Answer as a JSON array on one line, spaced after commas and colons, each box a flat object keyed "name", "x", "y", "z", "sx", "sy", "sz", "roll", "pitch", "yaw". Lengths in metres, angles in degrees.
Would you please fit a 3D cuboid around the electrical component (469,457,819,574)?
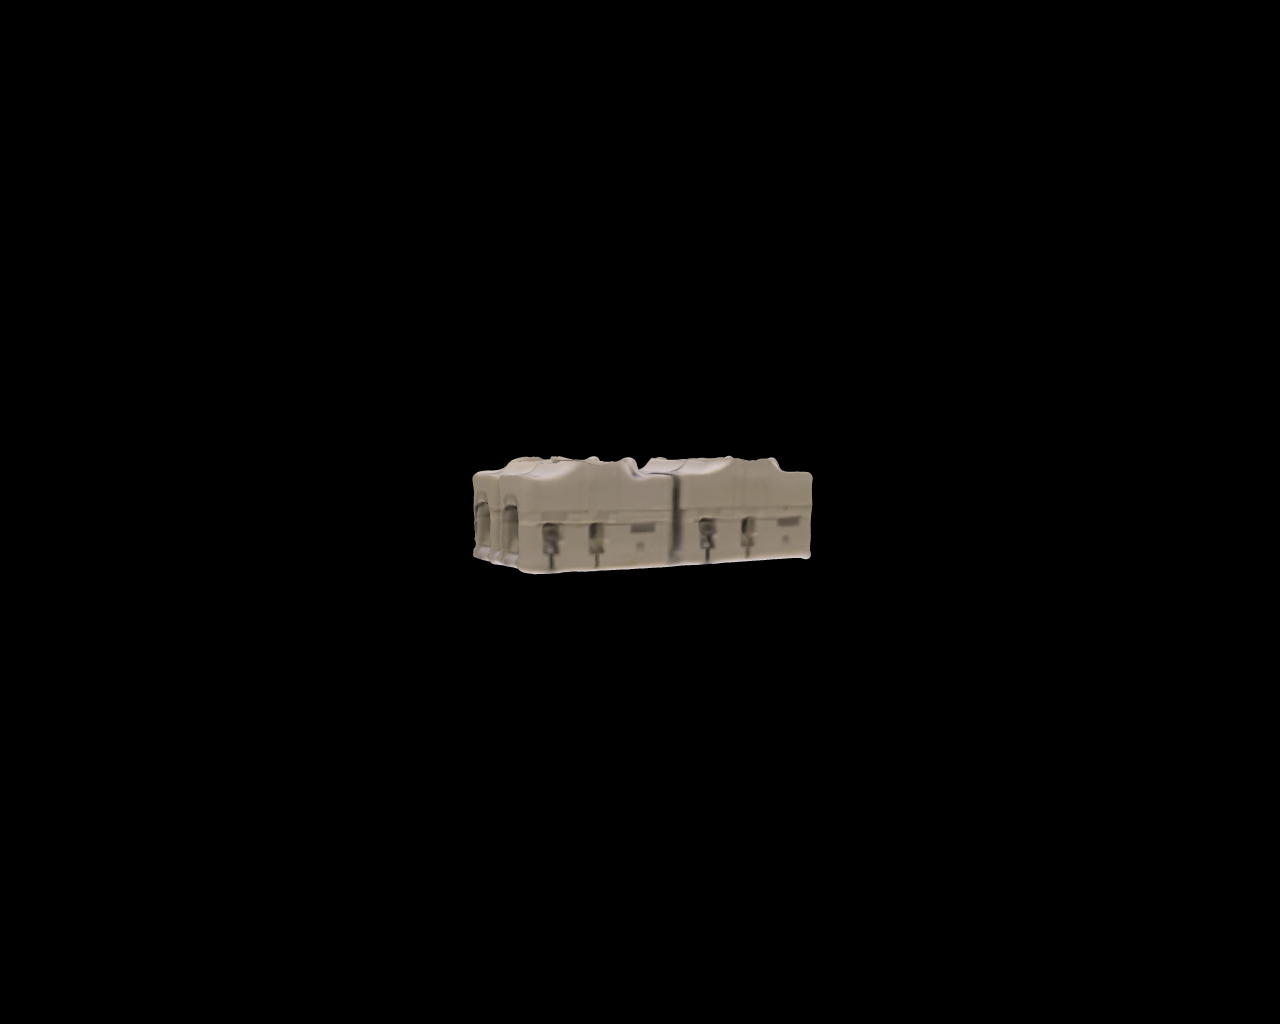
[{"name": "electrical component", "x": 0.001, "y": -0.003, "z": 0.650, "sx": 0.186, "sy": 0.060, "sz": 0.105, "roll": -2, "pitch": 4, "yaw": -23}]
